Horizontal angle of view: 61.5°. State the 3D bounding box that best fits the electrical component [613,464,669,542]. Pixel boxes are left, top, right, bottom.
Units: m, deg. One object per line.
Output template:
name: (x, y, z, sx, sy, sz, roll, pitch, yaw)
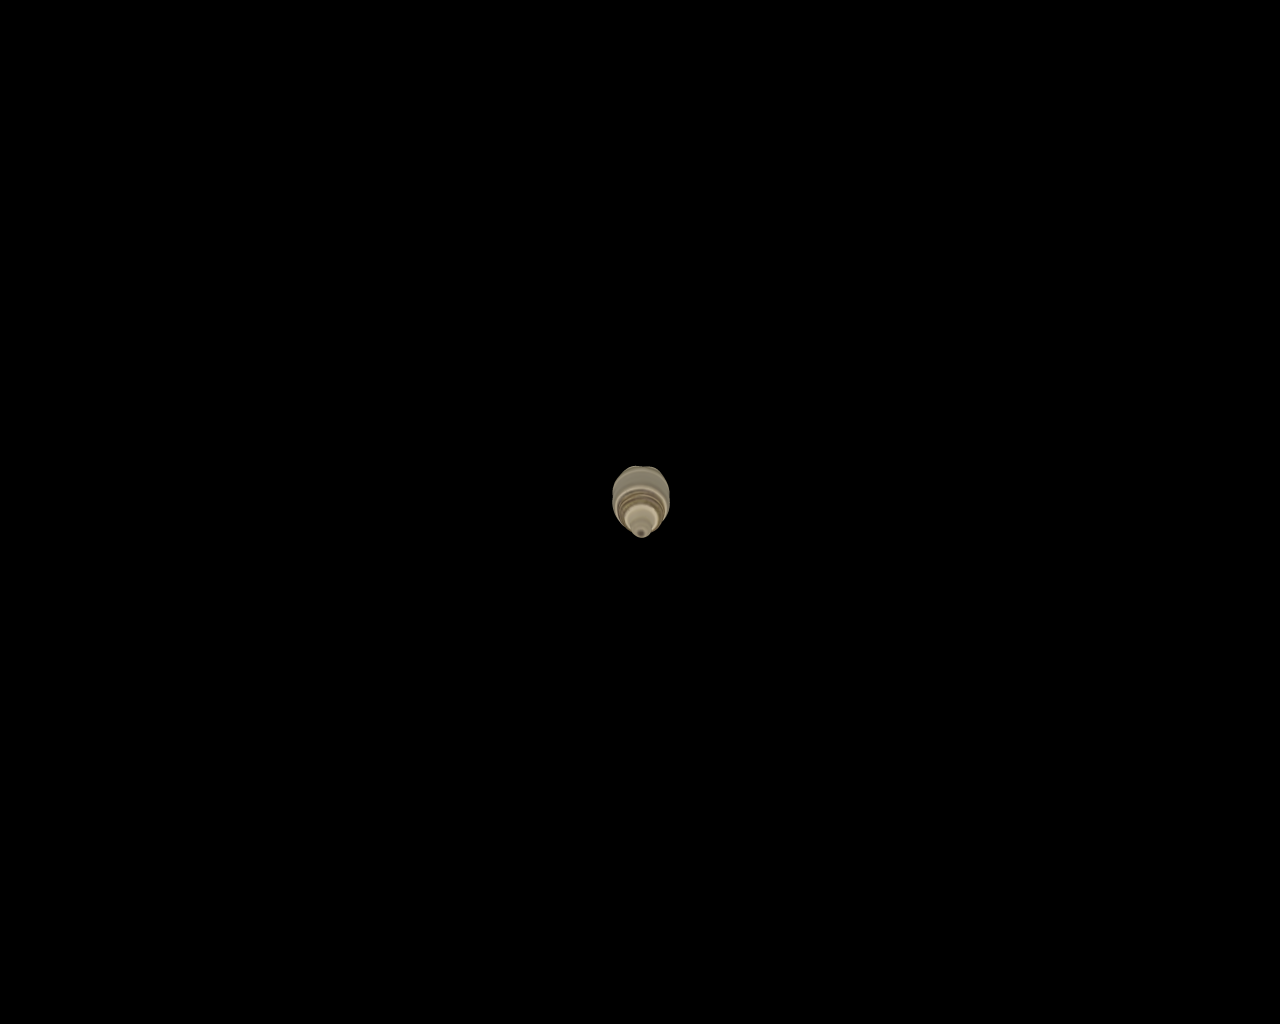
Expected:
electrical component: (0.001, -0.003, 0.650, 0.035, 0.035, 0.061, 0, 30, 0)
